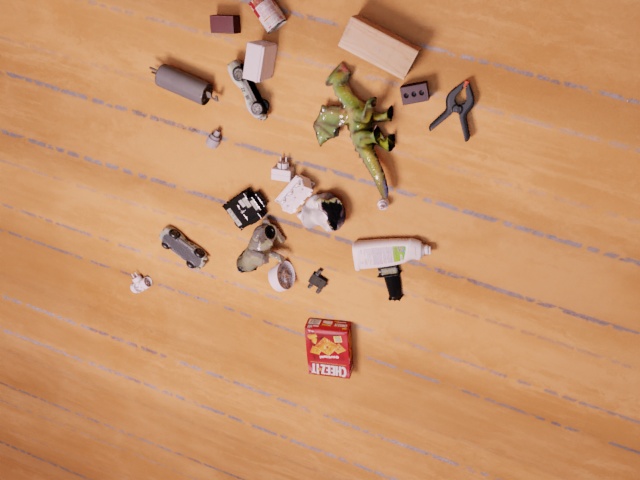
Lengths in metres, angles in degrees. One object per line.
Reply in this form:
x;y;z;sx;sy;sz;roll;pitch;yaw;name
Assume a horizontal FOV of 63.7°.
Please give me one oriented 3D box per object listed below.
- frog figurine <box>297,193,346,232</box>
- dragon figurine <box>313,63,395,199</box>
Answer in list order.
0.005;-0.085;1.695;0.136;0.125;0.158;46;154;-16;frog figurine
0.093;-0.327;1.568;0.243;0.124;0.404;10;115;31;dragon figurine
